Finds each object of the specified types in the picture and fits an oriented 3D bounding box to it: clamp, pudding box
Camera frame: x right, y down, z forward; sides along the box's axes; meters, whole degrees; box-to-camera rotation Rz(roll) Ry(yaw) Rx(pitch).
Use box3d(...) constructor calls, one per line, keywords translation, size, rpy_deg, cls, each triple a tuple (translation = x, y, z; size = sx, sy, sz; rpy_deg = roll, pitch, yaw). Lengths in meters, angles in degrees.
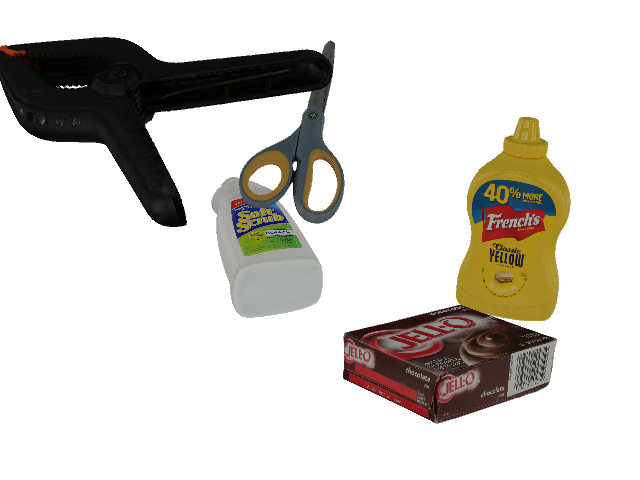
box3d(translation=(-0.108, -0.089, 0.644), size=(0.210, 0.036, 0.164), rpy_deg=(23, 47, 31), cls="clamp")
box3d(translation=(0.084, 0.078, 0.704), size=(0.113, 0.039, 0.090), rpy_deg=(-7, 18, -38), cls="pudding box")

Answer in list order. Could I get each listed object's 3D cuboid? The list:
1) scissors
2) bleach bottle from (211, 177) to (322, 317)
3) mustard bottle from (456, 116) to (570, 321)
box3d(translation=(-0.025, -0.096, 0.917), size=(0.096, 0.202, 0.016), rpy_deg=(-6, -36, -2), cls="scissors")
box3d(translation=(-0.079, -0.007, 1.211), size=(0.102, 0.068, 0.251), rpy_deg=(-8, 30, -16), cls="bleach bottle")
box3d(translation=(0.187, -0.023, 1.018), size=(0.096, 0.192, 0.058), rpy_deg=(11, 20, 21), cls="mustard bottle")
